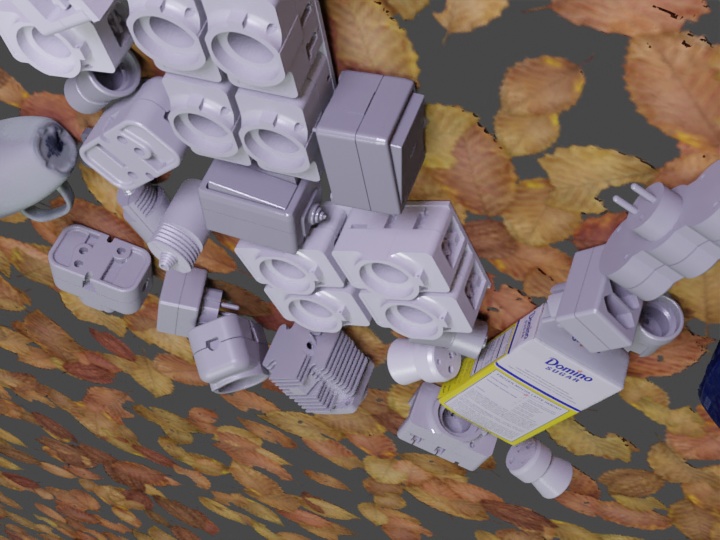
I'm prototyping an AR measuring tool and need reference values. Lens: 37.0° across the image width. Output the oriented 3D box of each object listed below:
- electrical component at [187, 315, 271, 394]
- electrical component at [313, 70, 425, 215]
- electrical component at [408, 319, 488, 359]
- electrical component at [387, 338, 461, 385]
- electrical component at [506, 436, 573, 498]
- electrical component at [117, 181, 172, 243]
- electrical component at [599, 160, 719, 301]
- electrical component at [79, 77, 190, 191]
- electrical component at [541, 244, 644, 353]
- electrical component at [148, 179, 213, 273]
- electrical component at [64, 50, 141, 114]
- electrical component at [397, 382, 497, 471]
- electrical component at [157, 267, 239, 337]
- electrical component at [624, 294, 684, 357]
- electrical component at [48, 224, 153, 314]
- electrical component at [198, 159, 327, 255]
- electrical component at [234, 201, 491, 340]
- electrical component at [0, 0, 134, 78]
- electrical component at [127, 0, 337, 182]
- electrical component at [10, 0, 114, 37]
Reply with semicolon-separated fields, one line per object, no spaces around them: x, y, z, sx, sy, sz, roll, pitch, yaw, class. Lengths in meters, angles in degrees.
-0.126;0.086;1.070;0.054;0.059;0.095;-22;164;11;electrical component
0.013;-0.084;0.759;0.061;0.061;0.096;12;147;19;electrical component
0.079;0.053;0.945;0.065;0.044;0.044;19;149;-2;electrical component
0.060;0.083;0.999;0.055;0.045;0.045;-10;136;42;electrical component
0.183;0.200;1.097;0.055;0.045;0.045;37;146;-21;electrical component
-0.187;-0.053;0.956;0.043;0.043;0.081;0;142;33;electrical component
0.204;-0.034;0.719;0.074;0.052;0.138;31;148;-13;electrical component
-0.169;-0.109;0.843;0.054;0.059;0.095;41;145;-26;electrical component
0.170;0.025;0.818;0.047;0.065;0.077;40;145;-26;electrical component
-0.151;-0.034;0.925;0.043;0.081;0.043;17;148;11;electrical component
-0.202;-0.145;0.830;0.044;0.044;0.065;38;151;-22;electrical component
0.092;0.156;1.084;0.089;0.050;0.055;24;149;-2;electrical component
-0.159;0.034;1.069;0.077;0.047;0.065;12;149;-6;electrical component
0.225;0.044;0.838;0.040;0.040;0.046;22;155;3;electrical component
-0.258;0.002;1.077;0.095;0.053;0.059;21;149;5;electrical component
-0.072;-0.060;0.852;0.096;0.061;0.061;16;148;12;electrical component
0.000;0.000;0.897;0.186;0.060;0.105;2;143;31;electrical component
-0.213;-0.177;0.773;0.089;0.055;0.050;10;146;21;electrical component
-0.081;-0.138;0.722;0.105;0.060;0.186;14;154;15;electrical component
-0.208;-0.230;0.656;0.062;0.089;0.150;-6;138;38;electrical component
